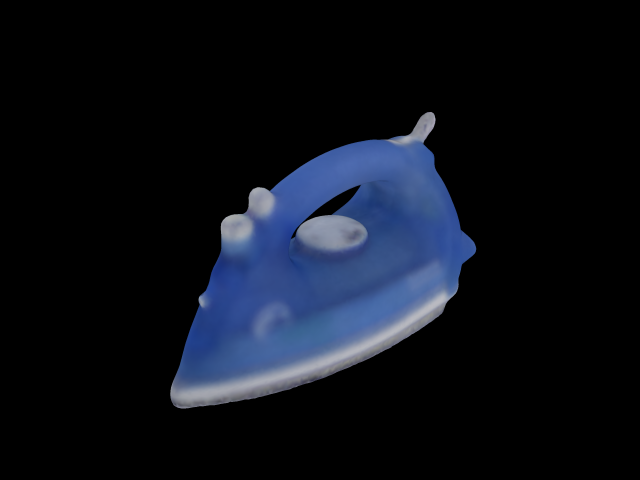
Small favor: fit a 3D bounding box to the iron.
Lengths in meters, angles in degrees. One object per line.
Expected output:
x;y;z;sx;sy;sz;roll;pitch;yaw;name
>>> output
0.004;0.001;0.400;0.259;0.141;0.118;-25;37;-38;iron
